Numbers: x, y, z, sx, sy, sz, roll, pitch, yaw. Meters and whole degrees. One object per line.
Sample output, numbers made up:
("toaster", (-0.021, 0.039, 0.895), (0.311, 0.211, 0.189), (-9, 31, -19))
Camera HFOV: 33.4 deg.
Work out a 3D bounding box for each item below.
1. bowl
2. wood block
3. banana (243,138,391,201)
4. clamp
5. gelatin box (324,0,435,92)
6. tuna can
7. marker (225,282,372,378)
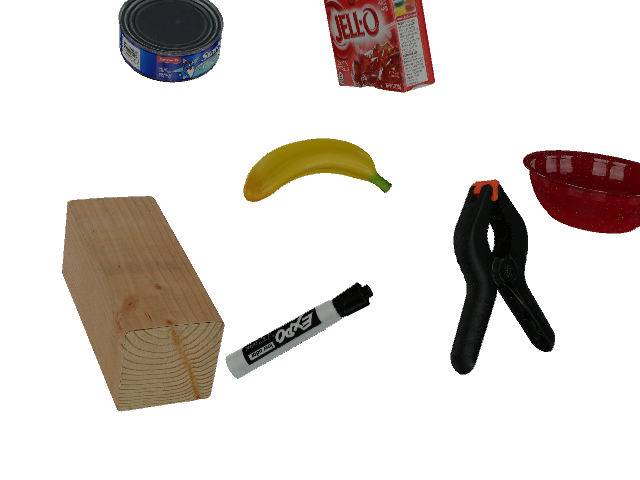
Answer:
("bowl", (0.289, -0.048, 1.121), (0.162, 0.055, 0.162), (6, 20, -2))
("wood block", (-0.171, 0.051, 0.995), (0.090, 0.091, 0.206), (-4, 36, -27))
("banana", (-0.009, -0.078, 1.132), (0.197, 0.037, 0.070), (-8, 48, -38))
("clamp", (0.149, 0.035, 0.951), (0.120, 0.171, 0.039), (-20, 7, -40))
("gelatin box", (0.038, -0.143, 0.740), (0.030, 0.073, 0.089), (-20, 20, -25))
("tuna can", (-0.125, -0.171, 0.889), (0.086, 0.086, 0.034), (0, -40, -11))
("marker", (-0.015, 0.066, 0.786), (0.121, 0.020, 0.020), (-30, -6, 11))
